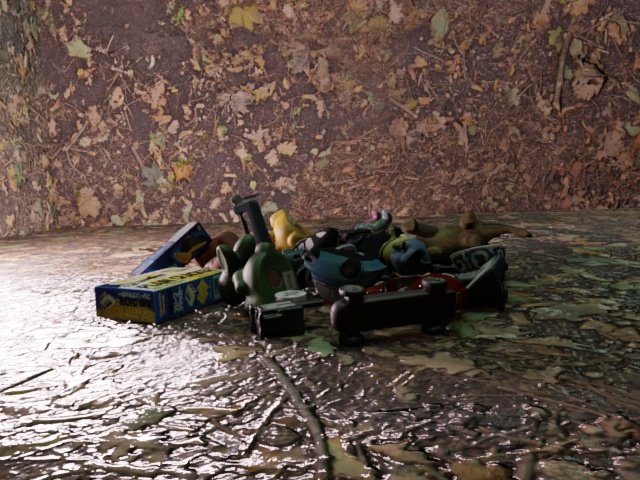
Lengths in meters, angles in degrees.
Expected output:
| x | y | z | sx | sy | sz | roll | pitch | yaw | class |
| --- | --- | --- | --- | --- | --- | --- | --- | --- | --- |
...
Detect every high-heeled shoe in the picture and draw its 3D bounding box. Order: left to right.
| x | y | z | sx | sy | sz | roll | pitch | yaw | class |
| --- | --- | --- | --- | --- | --- | --- | --- | --- | --- |
| -0.003 | -0.004 | 1.253 | 0.086 | 0.145 | 0.249 | 20 | 21 | -11 | high-heeled shoe |

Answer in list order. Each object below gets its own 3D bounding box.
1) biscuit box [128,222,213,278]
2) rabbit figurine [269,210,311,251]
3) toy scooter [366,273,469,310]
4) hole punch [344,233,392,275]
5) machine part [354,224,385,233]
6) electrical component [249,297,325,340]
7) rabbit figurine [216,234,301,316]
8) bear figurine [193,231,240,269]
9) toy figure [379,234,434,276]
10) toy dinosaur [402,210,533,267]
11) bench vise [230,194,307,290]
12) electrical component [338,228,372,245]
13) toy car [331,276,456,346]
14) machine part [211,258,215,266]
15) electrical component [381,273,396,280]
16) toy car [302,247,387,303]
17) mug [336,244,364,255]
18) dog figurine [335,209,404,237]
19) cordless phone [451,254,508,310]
| x | y | z | sx | sy | sz | roll | pitch | yaw | class |
| --- | --- | --- | --- | --- | --- | --- | --- | --- | --- |
| -0.347 | 0.042 | 1.251 | 0.059 | 0.062 | 0.203 | -1 | 39 | 50 | biscuit box |
| -0.109 | 0.032 | 1.418 | 0.173 | 0.121 | 0.162 | -39 | 31 | 14 | rabbit figurine |
| 0.154 | 0.100 | 0.913 | 0.184 | 0.075 | 0.135 | -3 | 6 | 23 | toy scooter |
| 0.103 | 0.043 | 1.274 | 0.092 | 0.115 | 0.142 | -7 | 2 | 41 | hole punch |
| 0.066 | 0.019 | 1.445 | 0.243 | 0.079 | 0.079 | -18 | 8 | -5 | machine part |
| -0.052 | 0.125 | 0.884 | 0.119 | 0.047 | 0.075 | -5 | 7 | -24 | electrical component |
| -0.144 | 0.075 | 1.029 | 0.170 | 0.159 | 0.121 | -17 | 5 | 43 | rabbit figurine |
| -0.194 | 0.065 | 1.303 | 0.196 | 0.132 | 0.120 | 37 | -7 | 33 | bear figurine |
| 0.174 | 0.033 | 1.104 | 0.089 | 0.082 | 0.180 | -7 | 9 | -1 | toy figure |
| 0.289 | 0.015 | 1.323 | 0.472 | 0.105 | 0.198 | -7 | -18 | 39 | toy dinosaur |
| -0.124 | 0.013 | 1.147 | 0.224 | 0.240 | 0.129 | -17 | 2 | 32 | bench vise |
| 0.076 | 0.031 | 1.348 | 0.058 | 0.114 | 0.134 | 1 | 6 | 43 | electrical component |
| 0.112 | 0.105 | 0.817 | 0.202 | 0.089 | 0.053 | -6 | 11 | -17 | toy car |
| -0.226 | 0.053 | 1.536 | 0.179 | 0.056 | 0.179 | -2 | 5 | 0 | machine part |
| 0.145 | 0.087 | 1.146 | 0.078 | 0.045 | 0.102 | -5 | 7 | -9 | electrical component |
| 0.041 | 0.073 | 1.045 | 0.162 | 0.102 | 0.109 | 11 | 7 | 27 | toy car |
| 0.047 | 0.067 | 1.133 | 0.107 | 0.109 | 0.081 | -17 | 23 | -13 | mug |
| 0.125 | 0.018 | 1.548 | 0.219 | 0.191 | 0.108 | -39 | 19 | -10 | dog figurine |
| 0.258 | 0.080 | 1.018 | 0.184 | 0.088 | 0.146 | -5 | 6 | 23 | cordless phone |
